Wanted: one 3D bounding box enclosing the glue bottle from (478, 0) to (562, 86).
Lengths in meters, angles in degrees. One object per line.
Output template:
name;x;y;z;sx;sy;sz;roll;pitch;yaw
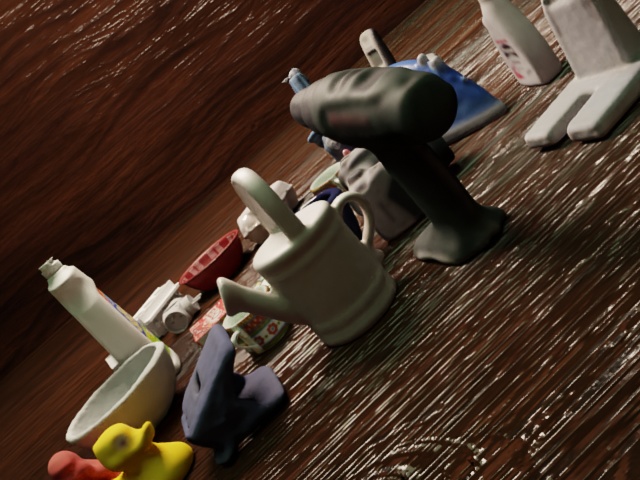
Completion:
glue bottle;0.246;-0.281;0.754;0.037;0.173;0.078;-41;16;1

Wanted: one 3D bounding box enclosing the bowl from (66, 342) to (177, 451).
bowl;-0.249;0.221;0.767;0.167;0.075;0.167;-38;16;13

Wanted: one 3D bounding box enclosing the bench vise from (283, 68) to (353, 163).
bench vise;0.021;-0.236;1.083;0.121;0.220;0.207;-42;16;-1

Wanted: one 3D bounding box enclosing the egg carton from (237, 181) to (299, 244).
egg carton;-0.107;-0.059;1.195;0.107;0.069;0.150;-32;18;30

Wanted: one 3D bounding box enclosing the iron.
iron;0.152;-0.218;0.867;0.119;0.141;0.257;-48;17;-21

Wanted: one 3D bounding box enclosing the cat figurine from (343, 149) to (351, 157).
cat figurine;0.088;-0.136;0.846;0.127;0.118;0.067;-25;23;46

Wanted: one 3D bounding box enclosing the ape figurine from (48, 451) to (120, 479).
ape figurine;-0.260;0.270;0.628;0.078;0.092;0.076;-46;16;-16

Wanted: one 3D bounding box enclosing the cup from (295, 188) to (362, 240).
cup;0.006;0.003;0.708;0.117;0.095;0.092;-27;21;42

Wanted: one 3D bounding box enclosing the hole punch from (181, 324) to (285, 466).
hole punch;-0.102;0.151;0.575;0.101;0.091;0.108;-44;16;-9

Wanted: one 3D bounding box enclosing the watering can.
watering can;-0.025;0.012;0.571;0.173;0.194;0.100;-50;18;-28

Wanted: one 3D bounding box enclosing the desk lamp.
desk lamp;0.245;-0.237;0.562;0.203;0.214;0.117;-46;17;-17

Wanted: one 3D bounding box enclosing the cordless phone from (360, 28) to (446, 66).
cordless phone;0.152;-0.319;1.061;0.094;0.185;0.147;-48;17;-22

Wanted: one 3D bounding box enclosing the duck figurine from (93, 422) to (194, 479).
duck figurine;-0.196;0.231;0.592;0.104;0.086;0.077;-39;16;10

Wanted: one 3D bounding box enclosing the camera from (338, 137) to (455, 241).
camera;0.098;-0.090;0.729;0.136;0.101;0.143;-38;16;13

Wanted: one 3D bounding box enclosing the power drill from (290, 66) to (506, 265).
power drill;0.072;-0.077;0.551;0.076;0.209;0.229;-46;16;-14
